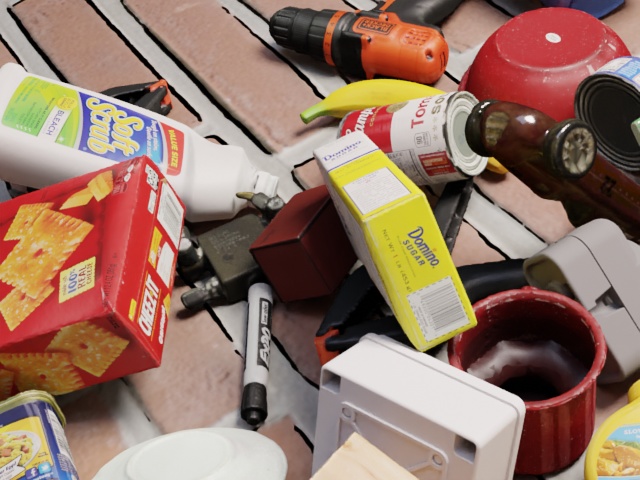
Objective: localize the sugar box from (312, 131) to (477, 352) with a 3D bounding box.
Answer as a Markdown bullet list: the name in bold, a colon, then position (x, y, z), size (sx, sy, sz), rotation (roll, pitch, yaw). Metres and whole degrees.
- **sugar box**: position (0.043, -0.007, 0.687), size (0.048, 0.093, 0.176), rotation (-24, 21, 1)

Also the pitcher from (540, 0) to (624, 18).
- **pitcher**: position (0.204, -0.317, 1.005), size (0.148, 0.145, 0.243), rotation (-12, 60, -39)

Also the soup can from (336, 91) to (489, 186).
- **soup can**: position (0.073, -0.075, 0.834), size (0.102, 0.068, 0.068), rotation (-6, 39, 38)

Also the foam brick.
- **foam brick**: position (-0.005, 0.001, 0.791), size (0.053, 0.051, 0.078), rotation (-13, 28, 41)

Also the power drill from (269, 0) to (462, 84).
- **power drill**: position (0.066, -0.228, 1.026), size (0.185, 0.057, 0.187), rotation (19, 55, 26)

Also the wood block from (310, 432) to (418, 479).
- **wood block**: position (0.069, 0.203, 0.521), size (0.206, 0.091, 0.090), rotation (34, 58, 24)

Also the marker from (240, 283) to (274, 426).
- **marker**: position (-0.045, 0.080, 0.759), size (0.020, 0.020, 0.121), rotation (-7, 44, 7)

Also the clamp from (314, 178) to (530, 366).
- **clamp**: position (0.081, 0.023, 0.774), size (0.209, 0.036, 0.165), rotation (-27, 38, -13)

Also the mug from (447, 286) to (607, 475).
- **mug**: position (0.130, 0.083, 0.668), size (0.093, 0.081, 0.117), rotation (-2, 44, 12)

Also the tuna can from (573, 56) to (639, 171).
- **tuna can**: position (0.240, -0.098, 0.826), size (0.033, 0.086, 0.086), rotation (-35, 47, -23)

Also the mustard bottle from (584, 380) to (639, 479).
- **mustard bottle**: position (0.198, 0.147, 0.602), size (0.096, 0.058, 0.191), rotation (-3, 44, 15)

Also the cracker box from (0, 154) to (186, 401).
- **cracker box**: position (-0.212, 0.037, 0.775), size (0.214, 0.072, 0.164), rotation (-16, 41, 16)

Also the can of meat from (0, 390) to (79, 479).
- **can of meat**: position (-0.207, 0.158, 0.690), size (0.102, 0.057, 0.084), rotation (-23, 46, -10)

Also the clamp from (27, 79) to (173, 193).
- **clamp**: position (-0.209, -0.095, 0.966), size (0.171, 0.039, 0.120), rotation (-24, 46, -12)

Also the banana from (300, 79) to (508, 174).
- **banana**: position (0.083, -0.102, 0.908), size (0.198, 0.037, 0.069), rotation (16, 65, 29)

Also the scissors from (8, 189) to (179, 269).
- **scissors**: position (-0.203, 0.004, 0.878), size (0.202, 0.016, 0.096), rotation (11, 48, 24)

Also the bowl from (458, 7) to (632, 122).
- **bowl**: position (0.198, -0.151, 0.914), size (0.162, 0.055, 0.162), rotation (-7, 44, 6)

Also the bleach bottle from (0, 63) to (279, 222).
- **bleach bottle**: position (-0.156, -0.073, 0.885), size (0.251, 0.068, 0.102), rotation (13, 48, 3)
